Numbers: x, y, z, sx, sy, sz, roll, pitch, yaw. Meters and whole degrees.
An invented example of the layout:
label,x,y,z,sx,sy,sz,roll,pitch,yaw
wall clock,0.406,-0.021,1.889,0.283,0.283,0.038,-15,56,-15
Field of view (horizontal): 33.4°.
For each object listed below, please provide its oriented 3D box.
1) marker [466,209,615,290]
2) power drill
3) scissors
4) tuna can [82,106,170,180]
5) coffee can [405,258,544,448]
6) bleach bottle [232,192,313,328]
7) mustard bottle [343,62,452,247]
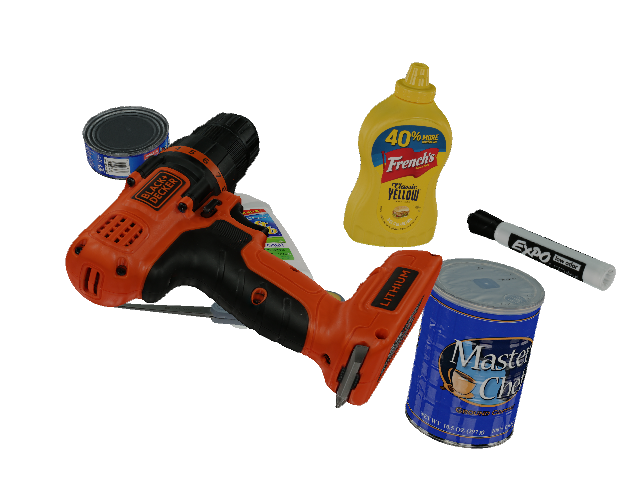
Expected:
label,x,y,z,sx,sy,sz,roll,pitch,yaw
marker,0.156,0.005,0.770,0.121,0.020,0.020,27,18,39
power drill,-0.028,0.004,0.629,0.188,0.057,0.184,25,42,11
scissors,-0.066,0.054,0.889,0.202,0.016,0.096,10,22,19
tuna can,-0.195,-0.098,1.077,0.086,0.034,0.086,0,41,0
coffee can,0.137,0.100,0.962,0.103,0.140,0.103,7,22,-3
bleach bottle,-0.086,0.007,1.232,0.102,0.068,0.251,-7,29,-15
mustard bottle,0.085,-0.089,1.097,0.096,0.192,0.058,2,26,-14
